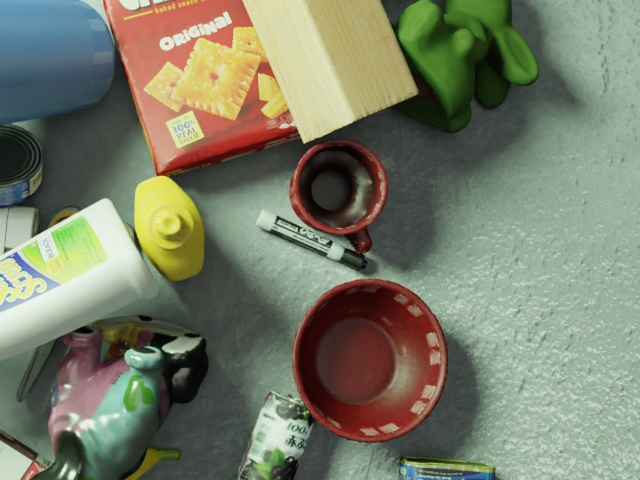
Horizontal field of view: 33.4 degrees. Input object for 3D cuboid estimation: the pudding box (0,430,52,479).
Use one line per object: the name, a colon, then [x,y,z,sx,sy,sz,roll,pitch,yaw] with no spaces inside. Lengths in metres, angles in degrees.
pudding box: [-0.306,0.241,1.025,0.113,0.039,0.090,35,84,-6]

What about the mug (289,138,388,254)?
mug: [0.019,-0.040,1.063,0.093,0.081,0.117,-30,93,-9]

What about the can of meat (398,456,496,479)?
can of meat: [0.126,0.267,1.083,0.102,0.057,0.084,6,85,-9]

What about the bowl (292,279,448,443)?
bowl: [0.044,0.121,1.069,0.162,0.055,0.162,2,83,-15]

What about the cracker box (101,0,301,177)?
cracker box: [-0.114,-0.185,1.052,0.164,0.072,0.214,-17,90,-10]

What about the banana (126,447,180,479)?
banana: [-0.216,0.275,1.038,0.069,0.037,0.198,34,83,-5]

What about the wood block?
wood block: [-0.001,-0.208,1.003,0.090,0.090,0.206,-26,95,-32]

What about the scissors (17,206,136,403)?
scissors: [-0.264,0.052,1.049,0.096,0.016,0.201,40,82,-4]

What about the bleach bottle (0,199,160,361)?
bleach bottle: [-0.273,0.063,0.934,0.250,0.068,0.103,-29,50,-8]

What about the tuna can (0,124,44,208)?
tuna can: [-0.307,-0.071,1.015,0.086,0.034,0.086,7,47,-8]

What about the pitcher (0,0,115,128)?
pitcher: [-0.305,-0.150,0.943,0.242,0.149,0.145,-17,93,-54]

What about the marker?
marker: [-0.007,0.001,1.089,0.121,0.020,0.020,24,85,-7]

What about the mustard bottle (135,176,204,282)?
mustard bottle: [-0.139,-0.010,0.981,0.058,0.192,0.096,-19,91,-9]
